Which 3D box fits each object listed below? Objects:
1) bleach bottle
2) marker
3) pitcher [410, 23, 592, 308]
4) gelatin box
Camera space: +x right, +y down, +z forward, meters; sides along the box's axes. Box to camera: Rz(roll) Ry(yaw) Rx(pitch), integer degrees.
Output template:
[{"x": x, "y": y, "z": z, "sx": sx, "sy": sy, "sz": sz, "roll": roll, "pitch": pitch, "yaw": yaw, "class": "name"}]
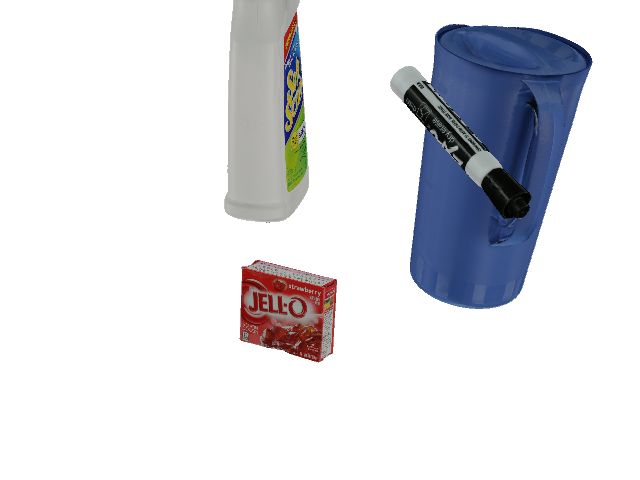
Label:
[{"x": -0.051, "y": -0.150, "z": 0.964, "sx": 0.068, "sy": 0.251, "sz": 0.102, "roll": 7, "pitch": 29, "yaw": 15, "class": "bleach bottle"}, {"x": 0.077, "y": -0.055, "z": 0.593, "sx": 0.020, "sy": 0.020, "sz": 0.121, "roll": 0, "pitch": 42, "yaw": -40, "class": "marker"}, {"x": 0.152, "y": -0.059, "z": 0.945, "sx": 0.145, "sy": 0.243, "sz": 0.149, "roll": 22, "pitch": 32, "yaw": 25, "class": "pitcher"}, {"x": -0.031, "y": 0.064, "z": 0.971, "sx": 0.089, "sy": 0.073, "sz": 0.030, "roll": 13, "pitch": 20, "yaw": 27, "class": "gelatin box"}]
